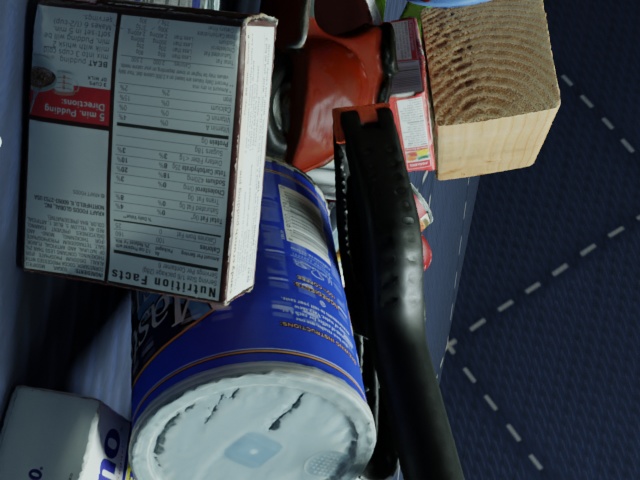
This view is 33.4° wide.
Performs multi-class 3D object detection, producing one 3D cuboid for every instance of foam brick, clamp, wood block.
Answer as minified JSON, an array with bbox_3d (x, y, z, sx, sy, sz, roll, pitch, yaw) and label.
[{"bbox_3d":[0.007,-0.145,0.712,0.053,0.051,0.078,67,7,-72],"label":"foam brick"},{"bbox_3d":[0.031,0.039,0.535,0.165,0.036,0.210,134,-51,-77],"label":"clamp"},{"bbox_3d":[0.131,-0.116,0.857,0.206,0.090,0.091,51,31,-80],"label":"wood block"}]

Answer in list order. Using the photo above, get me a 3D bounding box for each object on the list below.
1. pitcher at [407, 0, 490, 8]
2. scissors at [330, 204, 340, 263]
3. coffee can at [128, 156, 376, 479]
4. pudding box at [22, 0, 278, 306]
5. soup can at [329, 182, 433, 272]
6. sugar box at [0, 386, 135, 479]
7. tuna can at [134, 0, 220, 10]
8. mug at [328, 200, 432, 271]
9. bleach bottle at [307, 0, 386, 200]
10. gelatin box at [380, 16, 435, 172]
[{"bbox_3d":[0.087,-0.282,0.707,0.149,0.145,0.243,-58,142,-48],"label":"pitcher"},{"bbox_3d":[-0.005,0.001,0.731,0.201,0.016,0.096,-29,149,-51],"label":"scissors"},{"bbox_3d":[-0.036,0.042,0.491,0.140,0.102,0.103,-101,-174,-47],"label":"coffee can"},{"bbox_3d":[-0.068,-0.036,0.420,0.039,0.090,0.113,-41,138,-70],"label":"pudding box"},{"bbox_3d":[0.031,-0.006,0.855,0.102,0.068,0.068,-41,158,-9],"label":"soup can"},{"bbox_3d":[-0.102,0.136,0.499,0.176,0.048,0.093,72,28,-68],"label":"sugar box"},{"bbox_3d":[-0.065,-0.091,0.478,0.086,0.033,0.086,-176,-89,-88],"label":"tuna can"},{"bbox_3d":[0.049,-0.010,0.942,0.093,0.117,0.081,-43,145,-23],"label":"mug"},{"bbox_3d":[0.019,-0.163,0.800,0.102,0.068,0.251,64,35,-69],"label":"bleach bottle"},{"bbox_3d":[0.063,-0.104,0.764,0.073,0.030,0.089,76,10,-46],"label":"gelatin box"}]
